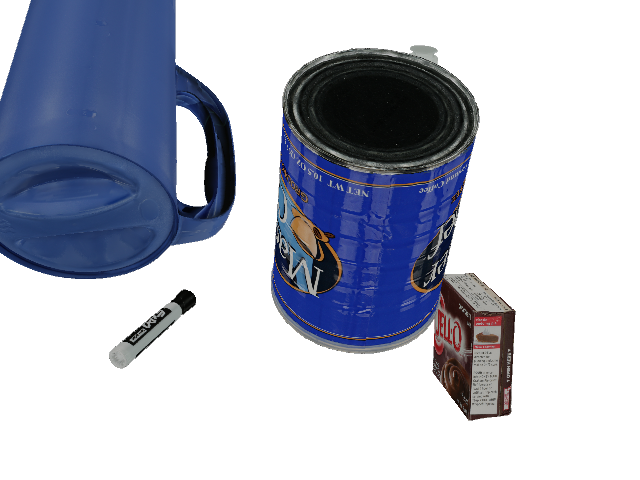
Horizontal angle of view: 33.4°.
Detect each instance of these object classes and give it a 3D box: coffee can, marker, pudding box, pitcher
[{"bbox_3d":[0.026,-0.020,0.596,0.102,0.140,0.103,3,45,-3],"label":"coffee can"},{"bbox_3d":[-0.148,0.077,0.960,0.020,0.020,0.121,0,24,28],"label":"marker"},{"bbox_3d":[0.122,0.083,0.864,0.039,0.090,0.113,-3,13,-10],"label":"pudding box"},{"bbox_3d":[-0.152,-0.100,0.765,0.145,0.243,0.149,-18,-42,19],"label":"pitcher"}]

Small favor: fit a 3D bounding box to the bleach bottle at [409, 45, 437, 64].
[{"bbox_3d":[0.097,-0.077,1.126,0.068,0.251,0.102,0,26,-9],"label":"bleach bottle"}]
